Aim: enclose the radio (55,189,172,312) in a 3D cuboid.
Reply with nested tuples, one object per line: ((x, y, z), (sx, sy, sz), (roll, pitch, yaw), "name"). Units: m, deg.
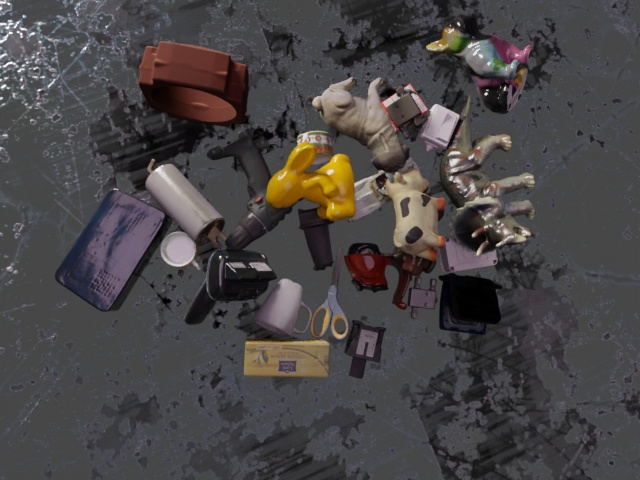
((-0.416, 0.018, 1.088), (0.131, 0.073, 0.229), (30, 81, -3), "radio")

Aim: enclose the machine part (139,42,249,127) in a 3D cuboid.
((-0.244, -0.305, 1.070), (0.201, 0.201, 0.087), (8, 82, -6), "machine part")

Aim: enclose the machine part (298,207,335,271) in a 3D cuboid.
((-0.002, -0.003, 1.154), (0.084, 0.039, 0.138), (-7, 84, -12), "machine part")

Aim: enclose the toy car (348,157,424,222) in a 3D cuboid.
((0.129, -0.110, 1.169), (0.202, 0.056, 0.073), (-29, 89, -9), "toy car")

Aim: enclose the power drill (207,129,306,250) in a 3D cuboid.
((-0.150, -0.114, 1.126), (0.232, 0.086, 0.207), (-35, 86, -10), "power drill")

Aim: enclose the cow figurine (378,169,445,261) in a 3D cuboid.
((0.184, -0.061, 1.086), (0.127, 0.085, 0.195), (11, 58, -7), "cow figurine")

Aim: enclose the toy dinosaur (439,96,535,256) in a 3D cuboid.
((0.328, -0.129, 1.148), (0.192, 0.131, 0.405), (-19, 58, -3), "toy dinosaur")

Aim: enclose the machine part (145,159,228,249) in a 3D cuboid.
((-0.274, -0.072, 1.088), (0.079, 0.079, 0.243), (-44, 75, -8), "machine part")

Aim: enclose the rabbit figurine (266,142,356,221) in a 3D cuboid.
((-0.021, -0.110, 1.066), (0.173, 0.122, 0.162), (-5, 108, -7), "rabbit figurine")

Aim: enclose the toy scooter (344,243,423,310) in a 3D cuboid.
((0.139, 0.078, 1.144), (0.184, 0.075, 0.135), (5, 80, -10), "toy scooter")

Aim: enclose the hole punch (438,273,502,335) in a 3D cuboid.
((0.319, 0.141, 1.164), (0.142, 0.092, 0.116), (7, 55, -3), "hole punch")

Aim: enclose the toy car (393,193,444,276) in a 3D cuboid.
((0.212, -0.018, 1.139), (0.089, 0.053, 0.202), (26, 54, -13), "toy car")

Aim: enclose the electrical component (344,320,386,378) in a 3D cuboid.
((0.090, 0.234, 1.139), (0.075, 0.048, 0.119), (18, 82, -4), "electrical component")

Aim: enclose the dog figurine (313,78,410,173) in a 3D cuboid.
((0.085, -0.225, 1.119), (0.172, 0.121, 0.190), (-12, 71, -7), "dog figurine")

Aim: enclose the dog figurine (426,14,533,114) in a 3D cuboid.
((0.349, -0.395, 1.200), (0.219, 0.191, 0.108), (31, 62, 26), "dog figurine")

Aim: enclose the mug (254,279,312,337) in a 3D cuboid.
((-0.067, 0.140, 1.113), (0.110, 0.080, 0.107), (22, 74, 0), "mug")

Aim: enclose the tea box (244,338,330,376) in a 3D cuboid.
((-0.069, 0.238, 1.095), (0.170, 0.098, 0.068), (1, 84, -5), "tea box")

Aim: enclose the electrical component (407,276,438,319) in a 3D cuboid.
((0.226, 0.128, 1.176), (0.063, 0.021, 0.094), (9, 83, -6), "electrical component")

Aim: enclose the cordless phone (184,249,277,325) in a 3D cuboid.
((-0.189, 0.109, 1.103), (0.089, 0.146, 0.184), (50, 116, 29), "cordless phone")

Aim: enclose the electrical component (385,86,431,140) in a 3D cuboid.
((0.191, -0.280, 1.168), (0.078, 0.045, 0.102), (-36, 86, 20), "electrical component")
